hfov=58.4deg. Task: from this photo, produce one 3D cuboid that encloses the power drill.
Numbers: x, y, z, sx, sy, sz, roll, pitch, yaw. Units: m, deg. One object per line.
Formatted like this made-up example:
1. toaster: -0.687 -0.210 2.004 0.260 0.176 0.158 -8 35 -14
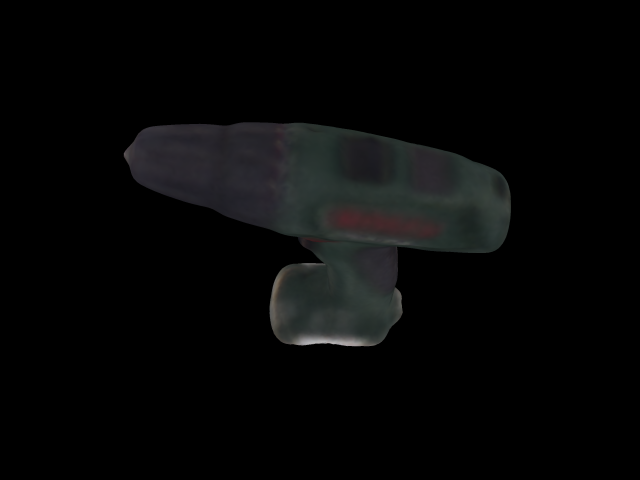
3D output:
1. power drill: 0.004 0.001 0.400 0.229 0.208 0.075 0 58 0
